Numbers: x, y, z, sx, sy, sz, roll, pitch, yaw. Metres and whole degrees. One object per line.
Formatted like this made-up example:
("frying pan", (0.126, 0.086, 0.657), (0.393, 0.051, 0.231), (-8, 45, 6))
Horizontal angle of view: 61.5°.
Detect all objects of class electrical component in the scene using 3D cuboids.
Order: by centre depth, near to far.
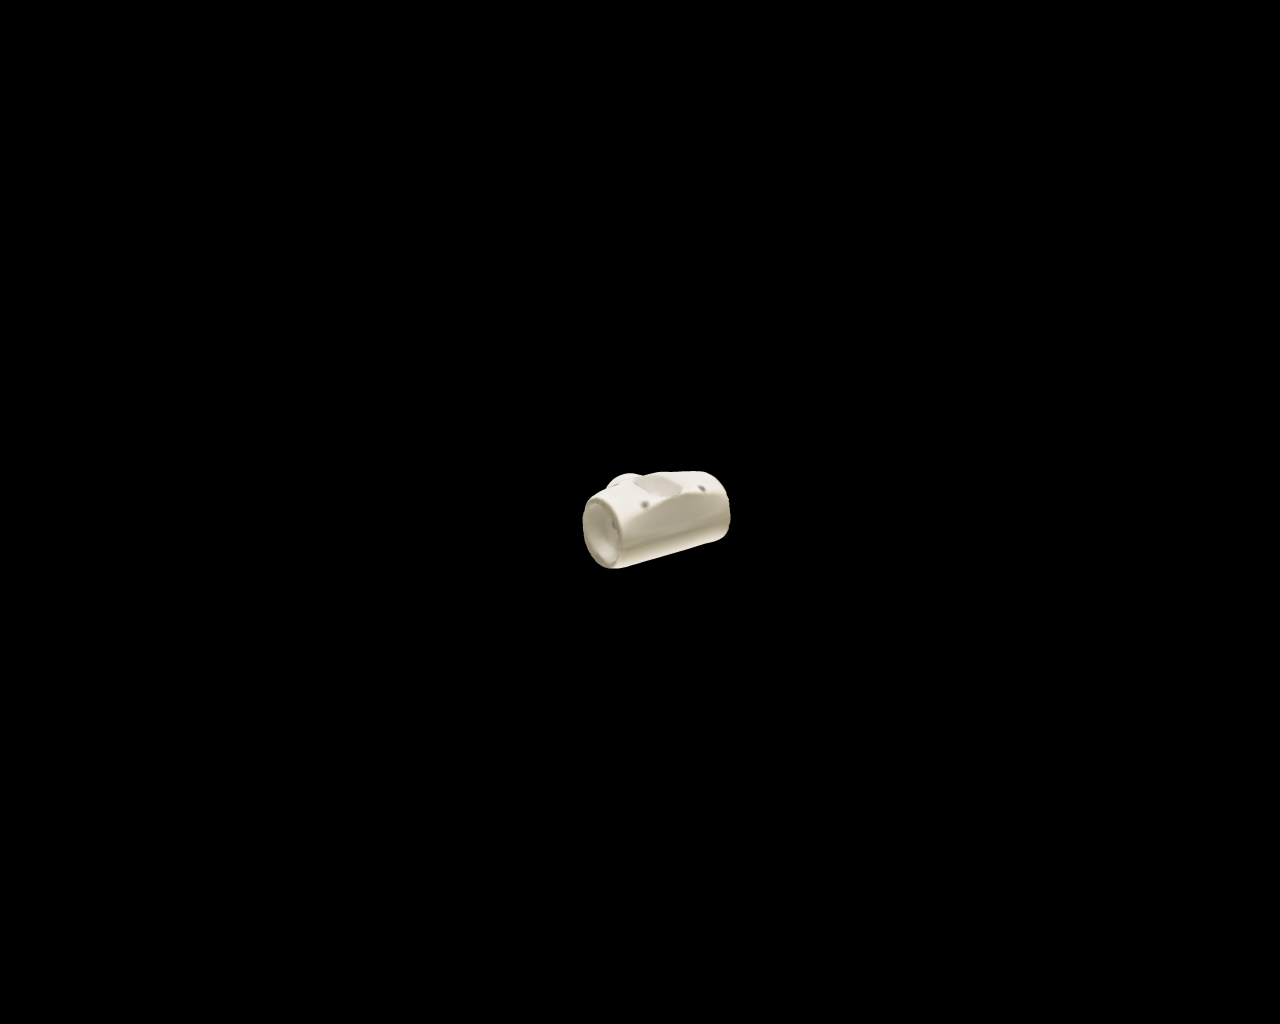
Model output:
("electrical component", (0.001, -0.003, 0.650), (0.077, 0.043, 0.079), (-14, 27, -29))
